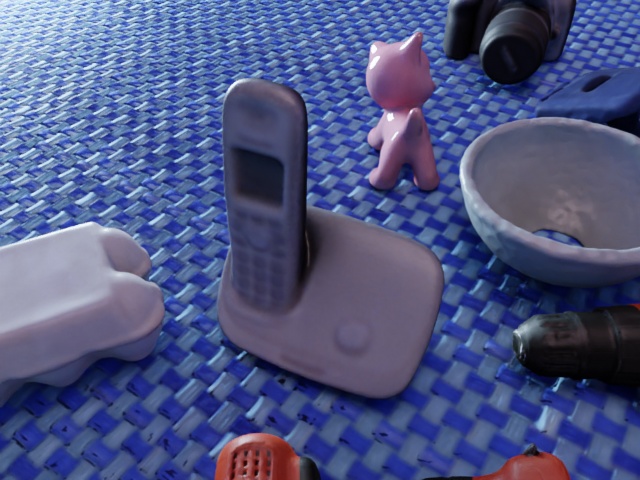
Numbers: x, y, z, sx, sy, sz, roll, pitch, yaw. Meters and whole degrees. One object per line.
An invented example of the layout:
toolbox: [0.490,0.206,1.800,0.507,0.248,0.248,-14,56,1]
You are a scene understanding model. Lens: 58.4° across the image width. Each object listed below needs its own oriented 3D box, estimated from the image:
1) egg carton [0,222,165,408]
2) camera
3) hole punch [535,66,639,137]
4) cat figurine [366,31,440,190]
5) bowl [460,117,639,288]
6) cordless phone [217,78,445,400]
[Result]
egg carton: [-0.184,0.049,0.386,0.150,0.069,0.107,-19,47,-17]
camera: [0.210,-0.246,0.651,0.143,0.101,0.137,14,47,16]
hole punch: [0.260,-0.124,0.530,0.109,0.091,0.100,-32,52,-27]
cat figurine: [0.076,-0.126,0.521,0.067,0.118,0.127,-3,44,0]
bowl: [0.186,-0.019,0.438,0.167,0.075,0.167,-1,44,1]
cordless phone: [0.003,0.001,0.345,0.147,0.185,0.094,15,47,17]
